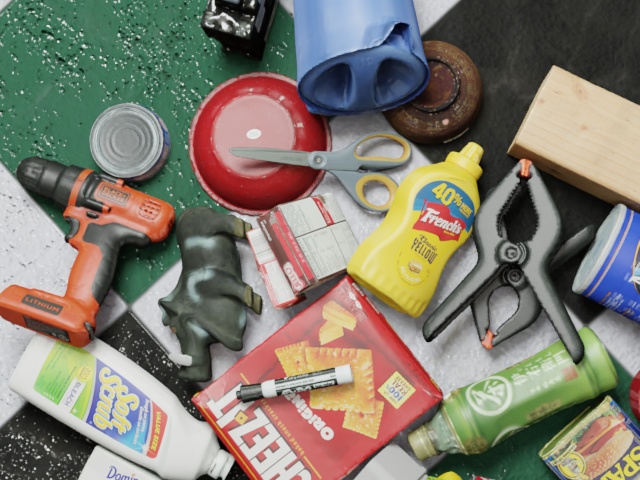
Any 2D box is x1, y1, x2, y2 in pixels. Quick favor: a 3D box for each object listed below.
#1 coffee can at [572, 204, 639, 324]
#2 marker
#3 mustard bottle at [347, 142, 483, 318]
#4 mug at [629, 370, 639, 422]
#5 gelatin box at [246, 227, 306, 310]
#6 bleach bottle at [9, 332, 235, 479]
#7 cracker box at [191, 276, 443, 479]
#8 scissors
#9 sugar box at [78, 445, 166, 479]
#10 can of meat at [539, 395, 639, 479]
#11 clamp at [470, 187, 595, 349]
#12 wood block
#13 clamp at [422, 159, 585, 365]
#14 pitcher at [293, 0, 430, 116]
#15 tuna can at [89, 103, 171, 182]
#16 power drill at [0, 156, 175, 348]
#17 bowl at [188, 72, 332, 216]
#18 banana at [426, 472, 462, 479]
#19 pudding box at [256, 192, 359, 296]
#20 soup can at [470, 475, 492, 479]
[{"bbox_3d":[0.345,0.039,1.088,0.140,0.103,0.103,27,89,6],"label":"coffee can"},{"bbox_3d":[-0.026,0.147,1.086,0.121,0.020,0.020,-12,86,6],"label":"marker"},{"bbox_3d":[0.115,-0.020,1.124,0.096,0.058,0.191,37,81,-25],"label":"mustard bottle"},{"bbox_3d":[0.359,0.153,1.091,0.093,0.081,0.117,-28,85,3],"label":"mug"},{"bbox_3d":[-0.047,0.029,1.140,0.030,0.073,0.089,-21,86,4],"label":"gelatin box"},{"bbox_3d":[-0.203,0.180,1.152,0.251,0.068,0.102,28,84,3],"label":"bleach bottle"},{"bbox_3d":[-0.002,0.165,1.129,0.214,0.072,0.164,-38,84,3],"label":"cracker box"},{"bbox_3d":[0.007,-0.067,1.134,0.201,0.016,0.096,-11,98,-18],"label":"scissors"},{"bbox_3d":[-0.240,0.319,1.156,0.093,0.048,0.176,29,86,6],"label":"sugar box"},{"bbox_3d":[0.291,0.223,1.107,0.102,0.057,0.084,-42,82,1],"label":"can of meat"},{"bbox_3d":[0.200,0.030,1.136,0.120,0.039,0.171,31,87,17],"label":"clamp"},{"bbox_3d":[0.310,-0.088,1.105,0.206,0.091,0.090,27,89,6],"label":"wood block"},{"bbox_3d":[0.190,0.021,1.101,0.165,0.036,0.210,0,79,16],"label":"clamp"},{"bbox_3d":[0.026,-0.256,1.109,0.149,0.145,0.243,-13,67,16],"label":"pitcher"},{"bbox_3d":[-0.211,-0.108,1.182,0.086,0.033,0.086,0,87,5],"label":"tuna can"},{"bbox_3d":[-0.270,0.007,1.138,0.184,0.057,0.187,20,65,7],"label":"power drill"},{"bbox_3d":[-0.069,-0.109,1.159,0.162,0.055,0.162,0,86,5],"label":"bowl"},{"bbox_3d":[0.110,0.297,1.095,0.069,0.037,0.198,-2,129,-22],"label":"banana"},{"bbox_3d":[-0.007,0.001,1.118,0.039,0.113,0.090,-30,84,33],"label":"pudding box"},{"bbox_3d":[0.201,0.288,1.105,0.102,0.068,0.068,12,88,5],"label":"soup can"}]
